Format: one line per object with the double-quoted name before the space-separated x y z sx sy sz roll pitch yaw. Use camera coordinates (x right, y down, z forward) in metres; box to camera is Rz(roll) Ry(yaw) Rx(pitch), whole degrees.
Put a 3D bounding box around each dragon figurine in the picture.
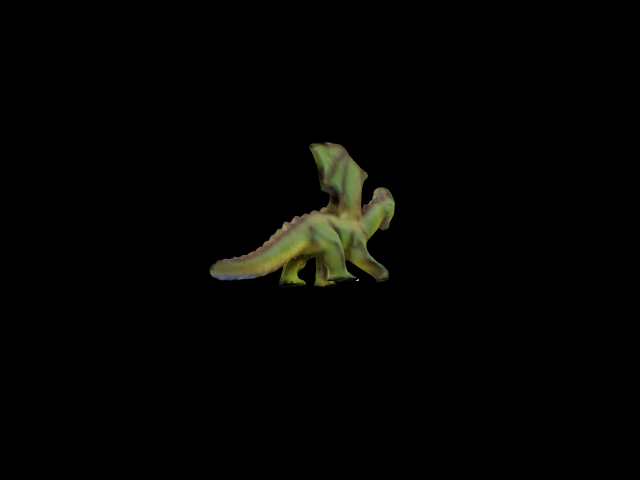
"dragon figurine" 0.003 -0.043 0.850 0.121 0.245 0.409 -9 -13 42
